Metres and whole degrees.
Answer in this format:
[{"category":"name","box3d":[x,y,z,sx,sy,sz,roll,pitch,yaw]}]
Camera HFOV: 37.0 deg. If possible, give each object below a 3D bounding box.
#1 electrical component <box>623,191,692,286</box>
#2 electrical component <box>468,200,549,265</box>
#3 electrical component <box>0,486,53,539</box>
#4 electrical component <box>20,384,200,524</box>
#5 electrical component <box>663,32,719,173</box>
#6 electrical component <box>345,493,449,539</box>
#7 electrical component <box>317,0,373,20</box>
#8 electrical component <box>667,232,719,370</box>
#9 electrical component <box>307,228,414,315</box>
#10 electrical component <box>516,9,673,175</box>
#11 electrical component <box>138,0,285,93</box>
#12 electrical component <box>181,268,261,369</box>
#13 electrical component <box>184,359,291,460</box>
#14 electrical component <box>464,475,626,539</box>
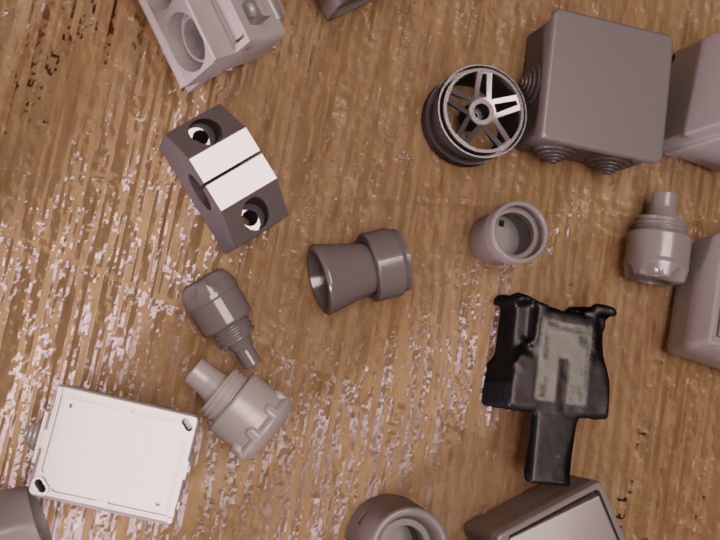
[{"category":"electrical component","box3d":[0.203,-0.022,0.730,0.043,0.043,0.062,12,81,-15]},{"category":"electrical component","box3d":[0.095,-0.022,0.697,0.040,0.046,0.040,2,84,-16]},{"category":"electrical component","box3d":[-0.216,0.138,0.580,0.077,0.043,0.079,-20,119,-11]},{"category":"electrical component","box3d":[-0.144,0.102,0.613,0.096,0.061,0.061,14,81,-6]},{"category":"electrical component","box3d":[0.253,-0.116,0.716,0.057,0.113,0.078,17,80,-17]},{"category":"electrical component","box3d":[0.024,0.167,0.658,0.055,0.047,0.055,2,84,-16]},{"category":"electrical component","box3d":[-0.003,-0.202,0.660,0.054,0.095,0.059,-30,93,-16]},{"category":"electrical component","box3d":[0.253,0.018,0.734,0.062,0.061,0.096,18,73,-14]},{"category":"electrical component","box3d":[0.000,0.000,0.669,0.055,0.045,0.045,-14,89,-17]},{"category":"electrical component","box3d":[0.156,-0.117,0.722,0.100,0.048,0.099,9,82,-15]},{"category":"electrical component","box3d":[-0.100,-0.180,0.646,0.063,0.079,0.121,-28,93,-38]},{"category":"electrical component","box3d":[-0.080,0.031,0.649,0.035,0.035,0.061,-32,97,-16]},{"category":"electrical component","box3d":[-0.076,0.079,0.641,0.062,0.048,0.048,40,76,-2]},{"category":"electrical component","box3d":[0.115,0.177,0.676,0.096,0.061,0.061,-23,91,-17]}]
